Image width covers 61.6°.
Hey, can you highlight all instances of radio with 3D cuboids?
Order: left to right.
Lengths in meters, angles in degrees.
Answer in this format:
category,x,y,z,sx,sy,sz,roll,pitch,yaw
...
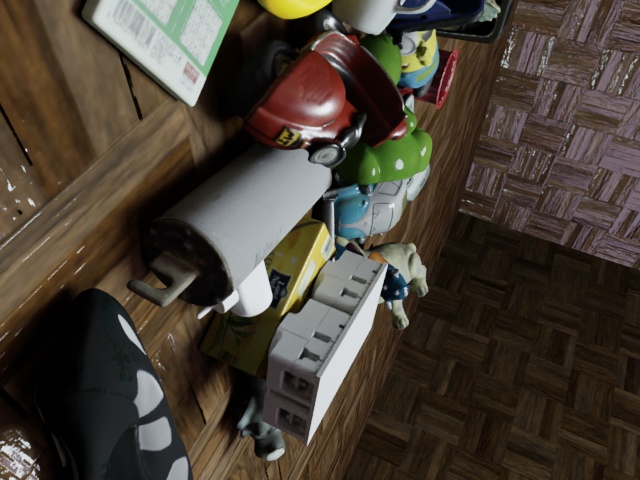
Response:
category,x,y,z,sx,sy,sz,roll,pitch,yaw
radio,0.265,-0.446,0.880,0.073,0.131,0.229,-50,155,-53

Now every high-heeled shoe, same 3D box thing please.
category,x,y,z,sx,sy,sz,roll,pitch,yaw
high-heeled shoe,-0.146,0.128,0.405,0.248,0.086,0.145,115,-31,-71

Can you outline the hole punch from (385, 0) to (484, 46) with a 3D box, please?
category,x,y,z,sx,sy,sz,roll,pitch,yaw
hole punch,0.116,-0.297,0.587,0.092,0.116,0.142,42,48,-59

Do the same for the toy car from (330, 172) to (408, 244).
category,x,y,z,sx,sy,sz,roll,pitch,yaw
toy car,0.073,-0.059,0.775,0.162,0.103,0.109,-51,156,-43

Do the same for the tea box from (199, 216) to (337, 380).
category,x,y,z,sx,sy,sz,roll,pitch,yaw
tea box,-0.050,0.060,0.580,0.169,0.068,0.098,-64,162,-15

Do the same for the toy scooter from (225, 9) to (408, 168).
category,x,y,z,sx,sy,sz,roll,pitch,yaw
toy scooter,0.012,-0.116,0.451,0.075,0.135,0.184,-37,-167,43

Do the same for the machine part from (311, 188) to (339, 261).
category,x,y,z,sx,sy,sz,roll,pitch,yaw
machine part,-0.001,-0.002,0.672,0.039,0.084,0.138,-8,109,-34

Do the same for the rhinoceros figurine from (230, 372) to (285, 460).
category,x,y,z,sx,sy,sz,roll,pitch,yaw
rhinoceros figurine,-0.059,0.198,0.677,0.112,0.073,0.190,-33,137,-42

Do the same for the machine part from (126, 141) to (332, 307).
category,x,y,z,sx,sy,sz,roll,pitch,yaw
machine part,-0.058,-0.025,0.434,0.243,0.079,0.079,-51,155,-49

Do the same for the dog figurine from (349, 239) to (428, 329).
category,x,y,z,sx,sy,sz,roll,pitch,yaw
dog figurine,0.088,0.031,0.867,0.190,0.121,0.172,54,44,-40

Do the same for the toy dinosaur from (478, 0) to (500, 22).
category,x,y,z,sx,sy,sz,roll,pitch,yaw
toy dinosaur,0.178,-0.425,0.675,0.404,0.131,0.192,66,33,-61

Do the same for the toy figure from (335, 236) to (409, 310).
category,x,y,z,sx,sy,sz,roll,pitch,yaw
toy figure,0.049,0.037,0.717,0.058,0.155,0.064,-53,156,-37

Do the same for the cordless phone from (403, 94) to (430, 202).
category,x,y,z,sx,sy,sz,roll,pitch,yaw
cordless phone,0.141,-0.169,0.905,0.146,0.089,0.184,-52,152,-46

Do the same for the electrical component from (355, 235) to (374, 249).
category,x,y,z,sx,sy,sz,roll,pitch,yaw
electrical component,0.067,0.008,0.932,0.078,0.045,0.102,-52,157,-49

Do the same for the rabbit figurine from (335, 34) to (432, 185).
category,x,y,z,sx,sy,sz,roll,pitch,yaw
rabbit figurine,0.053,-0.156,0.637,0.159,0.121,0.170,-25,115,-58

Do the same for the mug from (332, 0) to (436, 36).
category,x,y,z,sx,sy,sz,roll,pitch,yaw
mug,0.065,-0.256,0.527,0.107,0.110,0.081,-64,170,27

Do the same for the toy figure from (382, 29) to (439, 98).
category,x,y,z,sx,sy,sz,roll,pitch,yaw
toy figure,0.120,-0.265,0.725,0.180,0.082,0.089,32,68,-69
